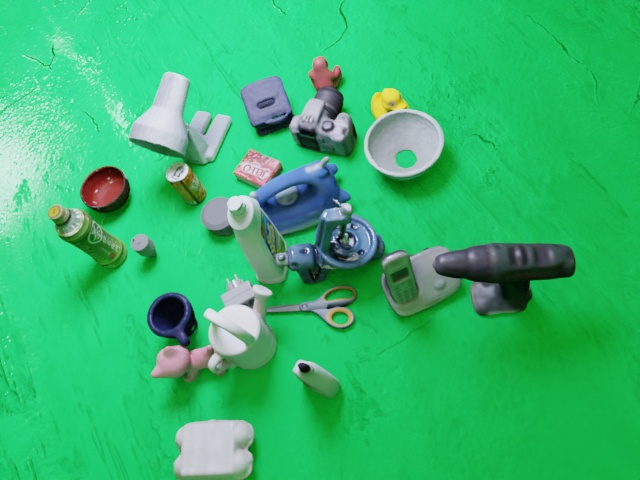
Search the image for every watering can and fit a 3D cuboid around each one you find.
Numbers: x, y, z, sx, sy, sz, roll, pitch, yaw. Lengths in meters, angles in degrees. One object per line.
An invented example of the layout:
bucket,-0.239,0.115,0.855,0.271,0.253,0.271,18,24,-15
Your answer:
watering can,-0.151,0.164,1.061,0.100,0.194,0.173,8,68,16

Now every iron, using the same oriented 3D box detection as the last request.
iron,-0.074,-0.090,1.189,0.258,0.142,0.118,-24,63,1

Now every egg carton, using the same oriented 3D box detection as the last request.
egg carton,-0.192,0.383,1.040,0.150,0.069,0.107,-8,65,9

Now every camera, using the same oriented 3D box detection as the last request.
camera,0.017,-0.276,1.277,0.142,0.101,0.137,16,70,19

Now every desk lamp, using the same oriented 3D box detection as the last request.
desk lamp,-0.312,-0.255,1.275,0.117,0.214,0.203,13,69,18

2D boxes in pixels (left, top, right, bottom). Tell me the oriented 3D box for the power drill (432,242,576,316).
power drill,0.314,0.065,0.997,0.229,0.209,0.075,-8,64,9

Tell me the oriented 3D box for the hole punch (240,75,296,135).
hole punch,-0.119,-0.312,1.328,0.108,0.091,0.101,-20,63,3

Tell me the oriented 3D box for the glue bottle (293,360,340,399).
glue bottle,-0.014,0.238,1.009,0.078,0.173,0.037,20,72,20

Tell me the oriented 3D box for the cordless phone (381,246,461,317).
cordless phone,0.180,0.057,1.043,0.147,0.185,0.094,-28,63,-1

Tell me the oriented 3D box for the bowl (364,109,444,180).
bowl,0.180,-0.190,1.217,0.167,0.075,0.167,-5,65,10

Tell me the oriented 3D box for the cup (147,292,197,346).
cup,-0.277,0.170,1.141,0.092,0.095,0.117,-36,64,-5

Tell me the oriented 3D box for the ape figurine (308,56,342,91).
ape figurine,0.008,-0.391,1.336,0.077,0.092,0.076,10,68,17

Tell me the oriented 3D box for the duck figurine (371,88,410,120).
duck figurine,0.156,-0.302,1.267,0.077,0.086,0.104,-43,64,-9

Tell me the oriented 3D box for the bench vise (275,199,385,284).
bench vise,0.016,0.013,1.079,0.207,0.220,0.121,-32,63,-3

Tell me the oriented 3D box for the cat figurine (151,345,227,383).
cat figurine,-0.254,0.228,1.096,0.127,0.118,0.067,-17,63,4
